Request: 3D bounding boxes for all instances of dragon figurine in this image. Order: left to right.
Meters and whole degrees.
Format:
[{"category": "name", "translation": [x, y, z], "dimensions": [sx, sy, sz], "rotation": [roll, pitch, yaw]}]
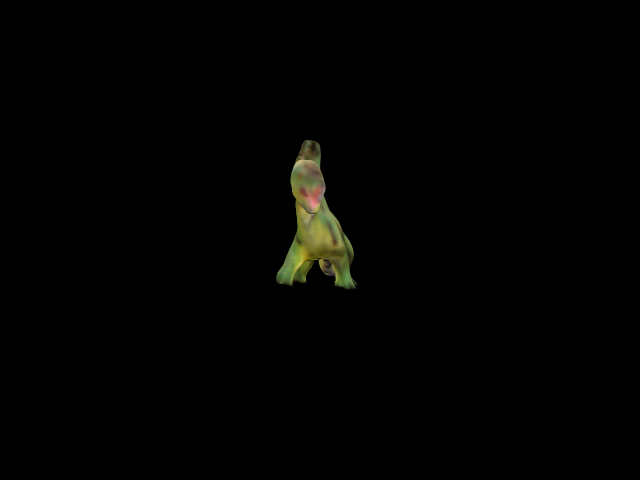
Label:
[{"category": "dragon figurine", "translation": [0.003, -0.043, 0.850], "dimensions": [0.122, 0.243, 0.410], "rotation": [0, 0, 4]}]
